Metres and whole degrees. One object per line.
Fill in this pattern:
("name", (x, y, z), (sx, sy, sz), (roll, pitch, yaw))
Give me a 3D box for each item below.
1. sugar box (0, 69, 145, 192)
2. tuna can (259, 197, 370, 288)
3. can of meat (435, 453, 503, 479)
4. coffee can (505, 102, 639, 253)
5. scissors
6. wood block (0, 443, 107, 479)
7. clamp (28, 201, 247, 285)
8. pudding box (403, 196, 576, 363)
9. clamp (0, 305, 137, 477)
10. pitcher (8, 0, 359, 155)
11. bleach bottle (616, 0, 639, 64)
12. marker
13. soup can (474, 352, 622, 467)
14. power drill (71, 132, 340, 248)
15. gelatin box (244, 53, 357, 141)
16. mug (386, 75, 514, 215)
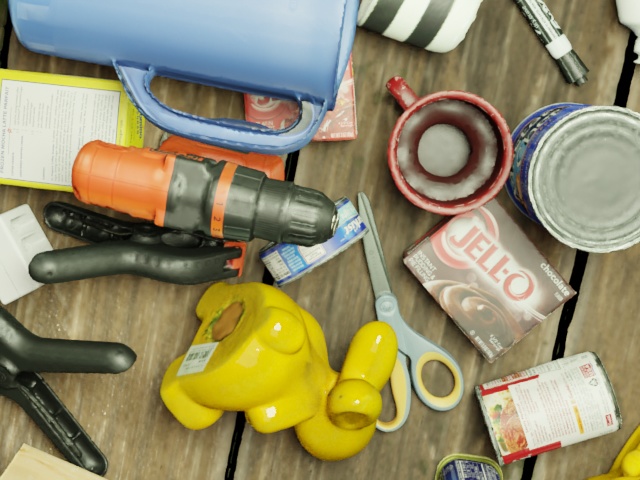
("sugar box", (-0.230, -0.089, 0.853), (0.176, 0.048, 0.093), (8, 98, 13))
("tuna can", (-0.006, 0.001, 0.844), (0.086, 0.086, 0.034), (-32, 93, 6))
("can of meat", (0.121, 0.238, 0.872), (0.057, 0.084, 0.102), (8, 98, 2))
("coffee can", (0.196, -0.051, 0.800), (0.103, 0.140, 0.103), (0, 98, 3))
("scissors", (0.074, 0.062, 0.884), (0.096, 0.016, 0.202), (3, 98, 1))
("wood block", (-0.176, 0.264, 0.876), (0.206, 0.090, 0.091), (24, 120, 0))
("clamp", (-0.146, 0.011, 0.840), (0.171, 0.120, 0.039), (7, 119, -1))
("pudding box", (0.136, 0.027, 0.864), (0.090, 0.039, 0.113), (-40, 94, 7))
("clamp", (-0.243, 0.096, 0.868), (0.210, 0.036, 0.165), (33, 131, 3))
("pitcher", (-0.095, -0.164, 0.771), (0.243, 0.149, 0.145), (8, 128, 2))
("bleach bottle", (0.287, -0.256, 0.808), (0.102, 0.068, 0.251), (10, 101, 1))
("marker", (0.175, -0.174, 0.845), (0.020, 0.020, 0.121), (-34, 95, 7))
("soup can", (0.183, 0.136, 0.863), (0.102, 0.068, 0.068), (-18, 97, 4))
("power drill", (-0.072, -0.040, 0.791), (0.184, 0.187, 0.057), (14, 97, 2))
("gelatin box", (-0.017, -0.114, 0.856), (0.089, 0.030, 0.073), (-4, 97, 3))
("mug", (0.091, -0.079, 0.830), (0.093, 0.081, 0.117), (-41, 94, 7))
